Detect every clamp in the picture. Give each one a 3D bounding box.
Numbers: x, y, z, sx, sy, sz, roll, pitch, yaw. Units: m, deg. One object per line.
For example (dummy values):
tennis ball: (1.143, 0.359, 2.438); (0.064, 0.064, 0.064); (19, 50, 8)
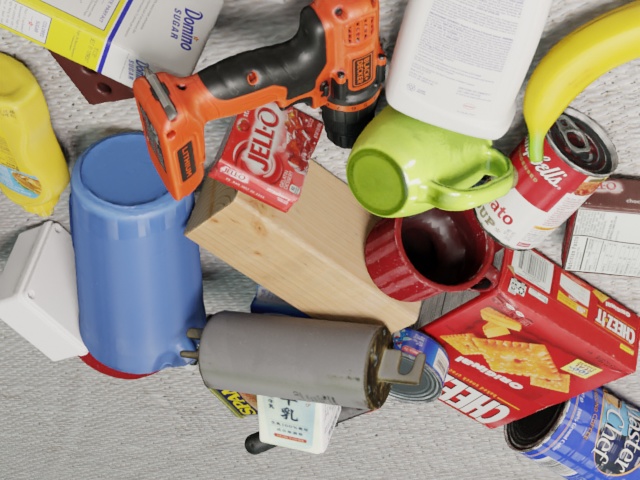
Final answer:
clamp: (-0.007, 0.212, 1.254); (0.172, 0.120, 0.039); (-31, 84, 43)

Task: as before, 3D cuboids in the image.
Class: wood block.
wood block: (-0.007, 0.002, 0.971); (0.206, 0.090, 0.090); (34, 142, -22)

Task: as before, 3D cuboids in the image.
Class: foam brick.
foam brick: (-0.179, -0.156, 0.868); (0.053, 0.051, 0.078); (-4, 139, 29)

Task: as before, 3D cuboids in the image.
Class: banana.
banana: (0.214, -0.128, 0.732); (0.198, 0.037, 0.069); (-29, 107, 31)

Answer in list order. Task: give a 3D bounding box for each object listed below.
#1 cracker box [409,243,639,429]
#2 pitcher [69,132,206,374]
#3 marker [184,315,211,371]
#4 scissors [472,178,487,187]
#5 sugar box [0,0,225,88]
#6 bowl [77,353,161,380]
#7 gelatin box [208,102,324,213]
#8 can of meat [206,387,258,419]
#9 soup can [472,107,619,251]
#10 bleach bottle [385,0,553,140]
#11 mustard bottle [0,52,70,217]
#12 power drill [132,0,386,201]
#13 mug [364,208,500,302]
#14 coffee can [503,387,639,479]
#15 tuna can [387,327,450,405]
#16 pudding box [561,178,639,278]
cracker box: (0.175, 0.099, 1.039); (0.164, 0.072, 0.214); (31, 143, -16)
pitcher: (-0.185, 0.007, 1.039); (0.149, 0.145, 0.243); (5, 141, -2)
marker: (-0.139, 0.120, 1.249); (0.020, 0.020, 0.121); (23, 144, -7)
scissors: (0.114, -0.060, 0.899); (0.202, 0.016, 0.096); (-4, 142, 28)
sugar box: (-0.169, -0.177, 0.800); (0.176, 0.093, 0.048); (26, 145, -11)
bowl: (-0.237, 0.118, 1.258); (0.162, 0.055, 0.162); (11, 144, 8)
gelatin box: (-0.043, -0.076, 0.884); (0.073, 0.089, 0.030); (27, 144, -13)
can of meat: (-0.074, 0.163, 1.247); (0.084, 0.057, 0.102); (-9, 137, 29)
soup can: (0.174, -0.046, 0.835); (0.068, 0.068, 0.102); (26, 135, -12)
bleach bottle: (0.119, -0.178, 0.702); (0.102, 0.068, 0.251); (16, 142, -2)
mustard bottle: (-0.280, -0.086, 0.996); (0.096, 0.058, 0.191); (27, 149, 21)
power drill: (-0.038, -0.101, 0.796); (0.187, 0.057, 0.184); (-27, 152, -13)
mug: (0.099, 0.012, 0.917); (0.117, 0.093, 0.082); (26, 158, -14)
coffee can: (0.277, 0.203, 1.107); (0.140, 0.102, 0.103); (30, 143, -17)
tuna can: (0.080, 0.119, 1.022); (0.086, 0.033, 0.086); (16, 143, 12)
pudding box: (0.261, -0.008, 0.881); (0.113, 0.039, 0.090); (7, 144, 8)
